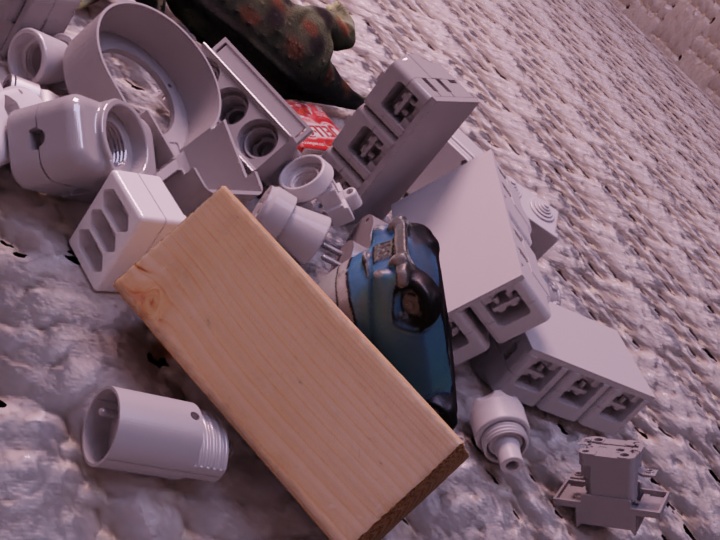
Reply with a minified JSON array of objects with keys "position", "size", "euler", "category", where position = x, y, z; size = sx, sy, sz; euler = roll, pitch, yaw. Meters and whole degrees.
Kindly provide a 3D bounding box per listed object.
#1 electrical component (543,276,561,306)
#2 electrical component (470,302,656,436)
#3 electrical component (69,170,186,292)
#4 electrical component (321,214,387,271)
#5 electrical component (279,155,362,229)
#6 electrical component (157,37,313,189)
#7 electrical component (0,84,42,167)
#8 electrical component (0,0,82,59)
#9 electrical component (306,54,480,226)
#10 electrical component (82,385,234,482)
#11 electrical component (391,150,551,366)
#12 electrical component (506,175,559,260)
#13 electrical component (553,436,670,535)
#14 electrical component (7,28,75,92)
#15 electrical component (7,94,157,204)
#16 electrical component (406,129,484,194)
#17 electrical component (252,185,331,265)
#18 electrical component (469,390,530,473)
[{"position":[0.159,0.027,1.034],"size":[0.062,0.048,0.048],"euler":[9,39,-41],"category":"electrical component"},{"position":[0.172,0.081,0.944],"size":[0.150,0.061,0.089],"euler":[22,30,-30],"category":"electrical component"},{"position":[-0.138,-0.023,0.711],"size":[0.077,0.065,0.047],"euler":[5,41,-49],"category":"electrical component"},{"position":[0.000,0.000,0.867],"size":[0.074,0.052,0.138],"euler":[28,27,-19],"category":"electrical component"},{"position":[-0.038,-0.063,0.902],"size":[0.048,0.066,0.055],"euler":[-109,172,-48],"category":"electrical component"},{"position":[-0.104,-0.128,0.920],"size":[0.121,0.079,0.063],"euler":[48,-2,19],"category":"electrical component"},{"position":[-0.250,-0.108,0.708],"size":[0.077,0.043,0.079],"euler":[-62,133,-64],"category":"electrical component"},{"position":[-0.282,-0.219,0.849],"size":[0.096,0.061,0.061],"euler":[45,27,13],"category":"electrical component"},{"position":[0.024,-0.117,0.974],"size":[0.061,0.150,0.089],"euler":[48,27,16],"category":"electrical component"},{"position":[-0.106,0.092,0.591],"size":[0.081,0.043,0.043],"euler":[18,32,-36],"category":"electrical component"},{"position":[0.092,-0.008,0.913],"size":[0.060,0.105,0.186],"euler":[51,21,-31],"category":"electrical component"},{"position":[0.137,-0.041,1.059],"size":[0.100,0.099,0.048],"euler":[33,39,-10],"category":"electrical component"},{"position":[0.192,0.162,0.823],"size":[0.081,0.063,0.042],"euler":[2,11,25],"category":"electrical component"},{"position":[-0.237,-0.162,0.834],"size":[0.045,0.045,0.055],"euler":[49,27,21],"category":"electrical component"},{"position":[-0.180,-0.080,0.718],"size":[0.095,0.059,0.053],"euler":[13,68,-68],"category":"electrical component"},{"position":[0.068,-0.121,1.121],"size":[0.113,0.078,0.057],"euler":[45,24,13],"category":"electrical component"},{"position":[-0.057,-0.036,0.861],"size":[0.055,0.045,0.045],"euler":[31,27,-14],"category":"electrical component"},{"position":[0.108,0.125,0.813],"size":[0.043,0.043,0.062],"euler":[26,29,-25],"category":"electrical component"}]
